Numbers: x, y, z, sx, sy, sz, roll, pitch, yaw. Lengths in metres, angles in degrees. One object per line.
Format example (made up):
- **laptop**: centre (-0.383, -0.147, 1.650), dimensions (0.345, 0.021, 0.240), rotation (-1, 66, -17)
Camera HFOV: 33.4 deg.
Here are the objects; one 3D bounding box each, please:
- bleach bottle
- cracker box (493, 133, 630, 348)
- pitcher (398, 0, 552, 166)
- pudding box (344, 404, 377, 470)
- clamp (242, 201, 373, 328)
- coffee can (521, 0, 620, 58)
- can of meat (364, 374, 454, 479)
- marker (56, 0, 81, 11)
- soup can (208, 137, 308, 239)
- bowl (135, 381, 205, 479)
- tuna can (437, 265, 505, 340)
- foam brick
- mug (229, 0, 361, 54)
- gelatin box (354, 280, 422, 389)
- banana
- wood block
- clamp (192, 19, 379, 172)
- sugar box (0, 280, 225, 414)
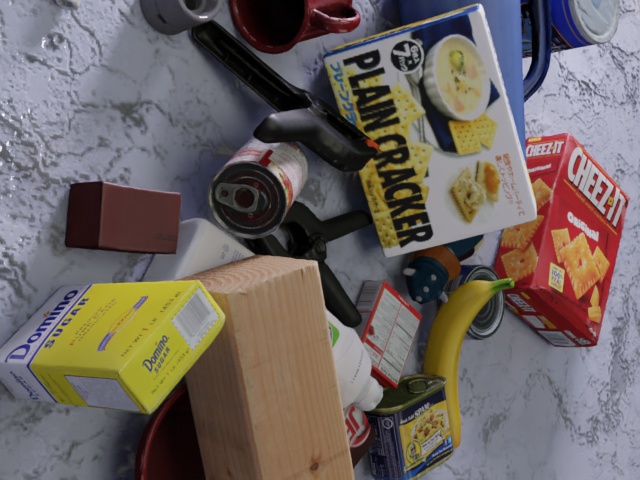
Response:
- **bleach bottle**: centre (-0.041, 0.087, 0.938), dimensions (0.250, 0.068, 0.102), rotation (38, 62, -28)
- **cracker box**: centre (0.297, 0.002, 1.302), dimensions (0.164, 0.072, 0.213), rotation (37, 62, -38)
- **pitcher**: centre (0.165, -0.183, 1.137), dimensions (0.144, 0.149, 0.243), rotation (-27, 111, -64)
- **pudding box**: centre (-0.002, 0.189, 1.014), dimensions (0.113, 0.039, 0.090), rotation (-44, 118, -38)
- **clamp**: centre (-0.007, 0.001, 1.023), dimensions (0.171, 0.039, 0.120), rotation (35, 53, -42)
- **coffee can**: centre (0.257, -0.265, 1.226), dimensions (0.102, 0.141, 0.103), rotation (3, 85, -45)
- **can of meat**: centre (0.090, 0.194, 1.095), dimensions (0.101, 0.058, 0.084), rotation (-19, 103, -43)
- **marker**: centre (-0.186, -0.242, 0.867), dimensions (0.020, 0.020, 0.121), rotation (31, 66, -40)
- **soup can**: centre (-0.052, -0.050, 0.929), dimensions (0.102, 0.069, 0.068), rotation (-63, 136, -67)
- **bowl**: centre (-0.101, 0.189, 0.904), dimensions (0.161, 0.055, 0.162), rotation (3, 85, -45)
- **tuna can**: centre (0.171, 0.070, 1.198), dimensions (0.085, 0.034, 0.086), rotation (3, 86, -45)
- **foam brick**: centre (-0.159, -0.016, 0.860), dimensions (0.078, 0.051, 0.053), rotation (8, 85, -44)
- **mug**: centre (-0.014, -0.219, 0.976), dimensions (0.081, 0.117, 0.093), rotation (-27, 137, -48)
- **gelatin box**: centre (0.061, 0.097, 1.090), dimensions (0.073, 0.030, 0.089), rotation (42, 59, -37)
- **banana**: centre (0.143, 0.123, 1.139), dimensions (0.037, 0.070, 0.198), rotation (3, 107, -54)
- **wood block**: centre (-0.044, 0.124, 0.844), dimensions (0.090, 0.090, 0.206), rotation (-18, 104, -35)
- **clamp**: centre (-0.023, -0.119, 0.966), dimensions (0.209, 0.036, 0.165), rotation (20, 30, -52)
- **sugar box**: centre (-0.157, 0.074, 0.768), dimensions (0.093, 0.177, 0.048), rotation (-51, 123, -35)
